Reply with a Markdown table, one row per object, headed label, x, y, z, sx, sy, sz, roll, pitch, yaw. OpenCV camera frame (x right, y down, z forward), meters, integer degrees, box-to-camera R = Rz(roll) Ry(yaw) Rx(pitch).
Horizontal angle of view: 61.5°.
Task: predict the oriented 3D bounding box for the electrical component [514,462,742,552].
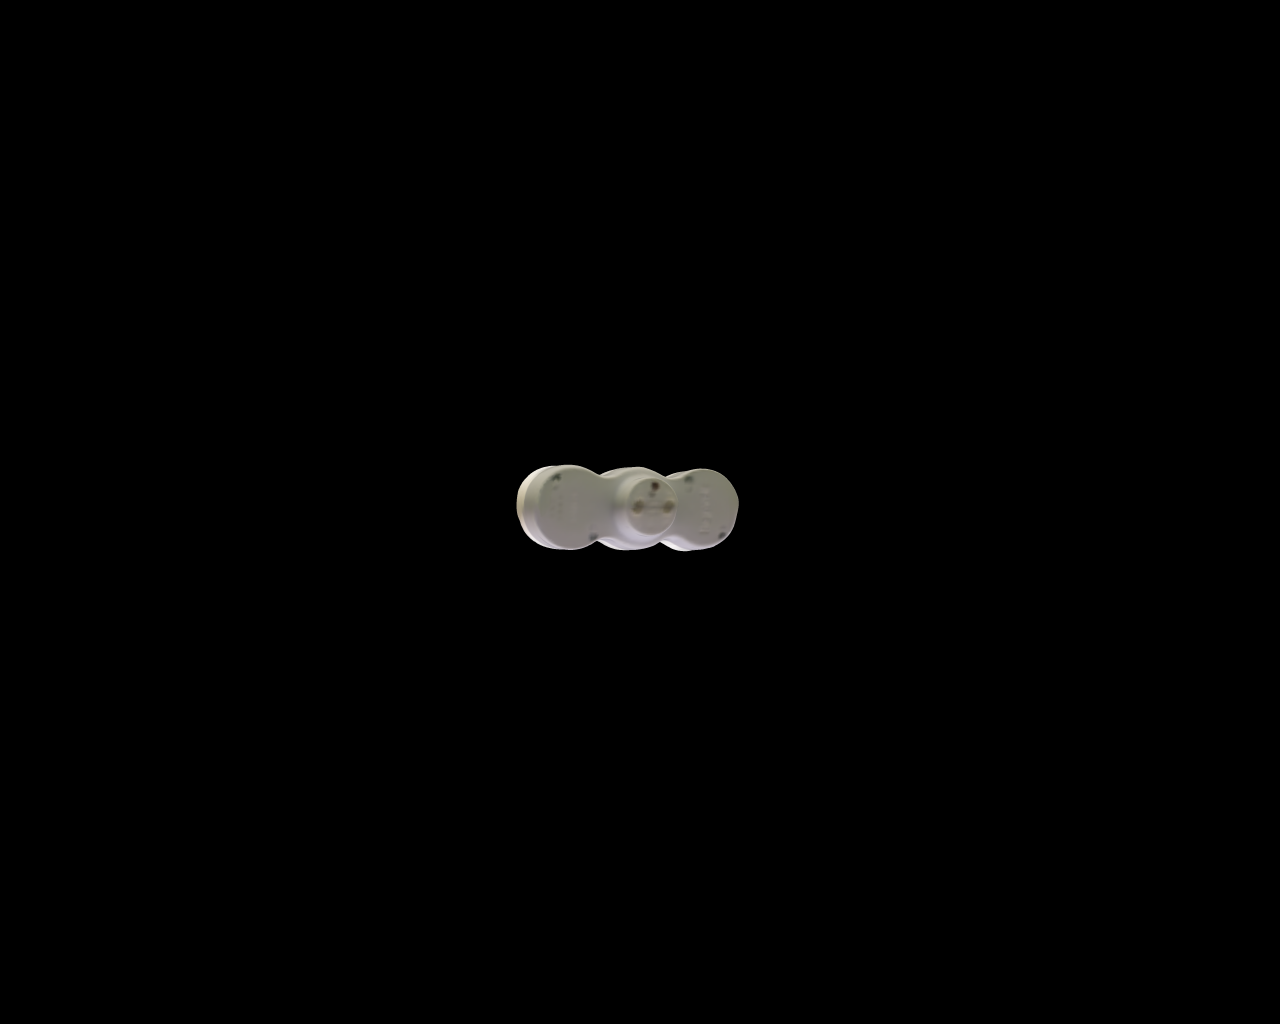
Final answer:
| label | x | y | z | sx | sy | sz | roll | pitch | yaw |
| --- | --- | --- | --- | --- | --- | --- | --- | --- | --- |
| electrical component | 0.001 | -0.003 | 0.650 | 0.138 | 0.052 | 0.073 | 1 | -3 | -23 |
